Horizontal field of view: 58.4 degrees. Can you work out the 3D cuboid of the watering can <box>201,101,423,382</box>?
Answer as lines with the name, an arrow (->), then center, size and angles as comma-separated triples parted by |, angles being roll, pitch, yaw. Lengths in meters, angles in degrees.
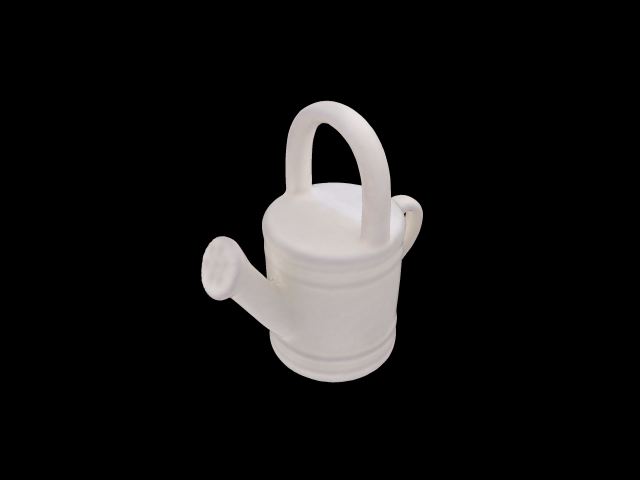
watering can -> 0.005, 0.002, 0.399 | 0.100, 0.194, 0.173 | 19, 40, 25
